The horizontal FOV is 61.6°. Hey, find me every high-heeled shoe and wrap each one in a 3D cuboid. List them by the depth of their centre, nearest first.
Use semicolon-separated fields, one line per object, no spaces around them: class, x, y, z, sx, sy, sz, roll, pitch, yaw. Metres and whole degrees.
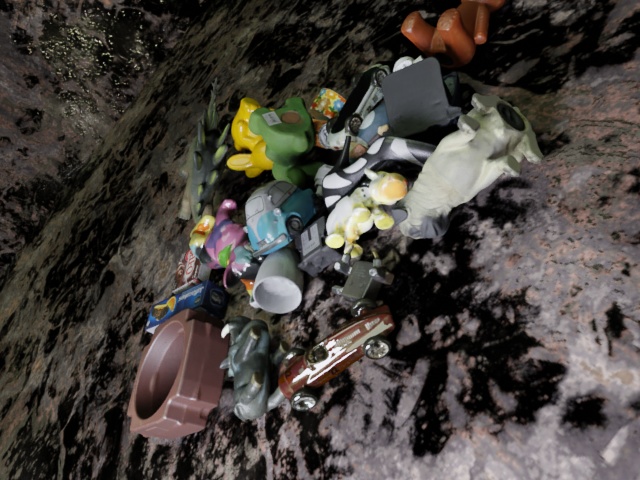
high-heeled shoe;0.105;-0.093;0.874;0.249;0.086;0.145;16;100;41

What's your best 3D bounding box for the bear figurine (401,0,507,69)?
bear figurine;0.249;-0.398;0.912;0.120;0.131;0.195;27;88;48

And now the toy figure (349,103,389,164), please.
toy figure;0.085;-0.177;0.970;0.154;0.058;0.064;-50;-10;4

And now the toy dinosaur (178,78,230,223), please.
toy dinosaur;-0.274;-0.203;1.307;0.198;0.105;0.472;122;148;-44

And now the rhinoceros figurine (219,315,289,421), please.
rhinoceros figurine;-0.108;0.196;0.860;0.112;0.073;0.190;-49;35;25

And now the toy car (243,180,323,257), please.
toy car;-0.073;-0.052;0.939;0.109;0.103;0.162;-24;20;45

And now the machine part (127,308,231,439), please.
machine part;-0.247;0.237;0.945;0.201;0.087;0.201;-31;44;41

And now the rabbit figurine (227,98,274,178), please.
rabbit figurine;-0.142;-0.219;1.229;0.162;0.121;0.173;-48;53;13

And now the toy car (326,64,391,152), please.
toy car;0.077;-0.262;1.054;0.074;0.056;0.201;7;63;51

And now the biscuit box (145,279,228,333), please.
biscuit box;-0.274;0.145;1.101;0.203;0.059;0.063;-24;43;35

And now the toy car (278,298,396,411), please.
toy car;0.018;0.157;0.756;0.202;0.053;0.089;-40;33;20

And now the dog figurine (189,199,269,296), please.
dog figurine;-0.173;0.035;1.043;0.191;0.108;0.219;-36;40;22

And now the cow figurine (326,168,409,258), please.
cow figurine;0.074;-0.058;0.839;0.167;0.068;0.098;-46;32;34

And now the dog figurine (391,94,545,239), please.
dog figurine;0.194;-0.096;0.750;0.172;0.121;0.190;-28;-13;-41

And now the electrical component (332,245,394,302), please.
electrical component;0.060;0.054;0.802;0.102;0.045;0.078;17;72;54

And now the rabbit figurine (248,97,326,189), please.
rabbit figurine;-0.050;-0.171;1.066;0.121;0.170;0.159;-30;59;-22

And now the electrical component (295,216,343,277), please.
electrical component;-0.002;-0.003;0.925;0.075;0.047;0.119;-33;41;27

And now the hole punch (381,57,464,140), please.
hole punch;0.174;-0.225;0.892;0.142;0.092;0.115;-11;84;33

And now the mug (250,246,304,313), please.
mug;-0.074;0.068;0.927;0.109;0.080;0.107;-40;23;30
